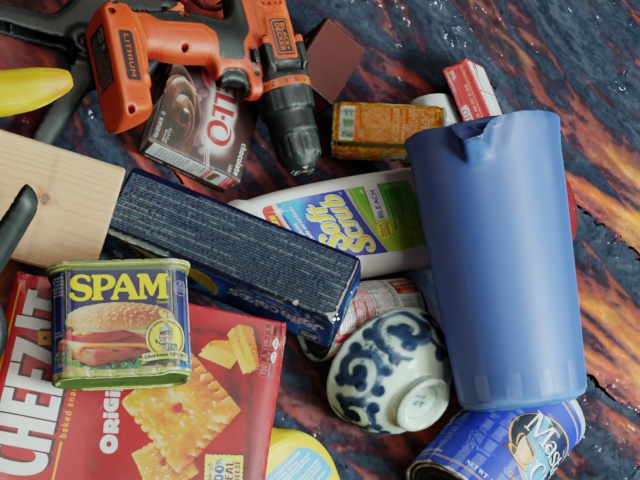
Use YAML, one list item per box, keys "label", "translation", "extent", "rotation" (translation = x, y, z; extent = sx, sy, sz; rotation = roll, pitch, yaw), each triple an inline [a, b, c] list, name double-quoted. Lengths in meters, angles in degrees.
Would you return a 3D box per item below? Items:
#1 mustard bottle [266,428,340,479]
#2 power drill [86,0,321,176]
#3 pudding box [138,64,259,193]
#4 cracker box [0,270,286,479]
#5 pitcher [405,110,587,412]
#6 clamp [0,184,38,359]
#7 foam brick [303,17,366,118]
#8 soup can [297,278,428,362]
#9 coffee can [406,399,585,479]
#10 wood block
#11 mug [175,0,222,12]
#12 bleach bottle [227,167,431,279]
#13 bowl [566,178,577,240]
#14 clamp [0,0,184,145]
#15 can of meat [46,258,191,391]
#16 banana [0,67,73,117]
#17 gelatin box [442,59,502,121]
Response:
- label: "mustard bottle"
  translation: [-0.024, 0.215, 0.881]
  extent: [0.096, 0.058, 0.191]
  rotation: [-39, 96, -23]
- label: "power drill"
  translation: [-0.094, -0.135, 0.905]
  extent: [0.187, 0.057, 0.184]
  rotation: [-9, 78, -32]
- label: "pudding box"
  translation: [-0.103, -0.111, 0.947]
  extent: [0.090, 0.039, 0.113]
  rotation: [24, 65, -21]
- label: "cracker box"
  translation: [-0.141, 0.125, 0.807]
  extent: [0.213, 0.072, 0.164]
  rotation: [12, 68, -9]
- label: "pitcher"
  translation: [0.158, 0.019, 0.915]
  extent: [0.149, 0.145, 0.243]
  rotation: [-4, 83, -31]
- label: "clamp"
  translation: [-0.267, 0.036, 0.737]
  extent: [0.120, 0.039, 0.171]
  rotation: [10, 99, -9]
- label: "foam brick"
  translation: [-0.003, -0.161, 1.010]
  extent: [0.051, 0.053, 0.078]
  rotation: [38, 60, -15]
- label: "soup can"
  translation: [0.037, 0.070, 0.954]
  extent: [0.102, 0.069, 0.068]
  rotation: [-4, 77, -30]
- label: "coffee can"
  translation: [0.159, 0.192, 0.965]
  extent: [0.140, 0.103, 0.103]
  rotation: [-42, 97, -31]
- label: "wood block"
  translation: [-0.264, -0.042, 0.793]
  extent: [0.205, 0.090, 0.091]
  rotation: [18, 88, -24]
- label: "mug"
  translation: [-0.118, -0.257, 0.958]
  extent: [0.117, 0.093, 0.081]
  rotation: [50, 62, -27]
- label: "bleach bottle"
  translation: [-0.006, 0.001, 0.955]
  extent: [0.250, 0.068, 0.102]
  rotation: [-13, 81, -29]
- label: "bowl"
  translation: [0.207, -0.027, 1.063]
  extent: [0.161, 0.055, 0.162]
  rotation: [7, 79, -42]
- label: "clamp"
  translation: [-0.212, -0.169, 0.905]
  extent: [0.209, 0.036, 0.164]
  rotation: [-35, 94, -29]
- label: "can of meat"
  translation: [-0.142, 0.061, 0.760]
  extent: [0.102, 0.057, 0.084]
  rotation: [-1, 73, -13]
- label: "banana"
  translation: [-0.295, -0.131, 0.827]
  extent: [0.197, 0.037, 0.069]
  rotation: [19, 90, -8]
- label: "gelatin box"
  translation: [0.158, -0.141, 1.082]
  extent: [0.073, 0.030, 0.089]
  rotation: [69, 20, 5]
